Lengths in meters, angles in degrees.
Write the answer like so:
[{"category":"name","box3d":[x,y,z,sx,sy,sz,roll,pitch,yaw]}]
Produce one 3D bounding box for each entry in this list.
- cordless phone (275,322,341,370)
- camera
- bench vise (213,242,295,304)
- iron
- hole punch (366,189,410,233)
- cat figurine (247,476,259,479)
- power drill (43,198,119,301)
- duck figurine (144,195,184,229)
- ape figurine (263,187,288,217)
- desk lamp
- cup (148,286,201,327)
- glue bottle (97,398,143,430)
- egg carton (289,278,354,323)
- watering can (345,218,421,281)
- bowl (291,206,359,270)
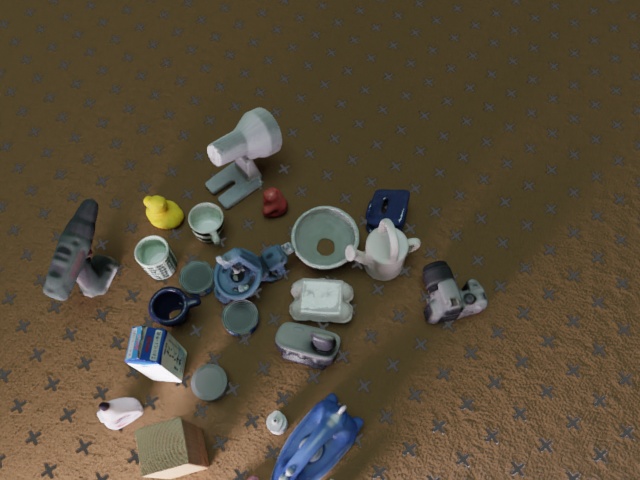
[{"category":"cordless phone","box3d":[-0.028,0.216,1.262,0.147,0.185,0.094,11,67,5]},{"category":"camera","box3d":[0.308,0.114,1.351,0.143,0.101,0.136,-13,67,-5]},{"category":"bench vise","box3d":[-0.165,0.047,1.317,0.121,0.220,0.208,39,72,16]},{"category":"iron","box3d":[-0.023,0.441,1.189,0.118,0.141,0.259,38,72,15]},{"category":"hole punch","box3d":[0.169,-0.074,1.437,0.101,0.091,0.109,14,67,6]},{"category":"cat figurine","box3d":[-0.141,0.545,1.158,0.067,0.118,0.127,-24,69,-9]},{"category":"power drill","box3d":[-0.546,0.042,1.327,0.075,0.208,0.230,15,68,7]},{"category":"duck figurine","box3d":[-0.398,-0.078,1.445,0.104,0.086,0.077,25,69,11]},{"category":"ape figurine","box3d":[-0.121,-0.101,1.450,0.076,0.092,0.078,28,70,12]},{"category":"desk lamp","box3d":[-0.194,-0.207,1.430,0.203,0.213,0.117,-39,72,-15]},{"category":"cup","box3d":[-0.330,0.162,1.336,0.118,0.095,0.091,-11,67,-4]},{"category":"glue bottle","box3d":[-0.432,0.361,1.208,0.078,0.173,0.037,-35,70,-13]},{"category":"egg carton","box3d":[0.004,0.144,1.356,0.150,0.069,0.107,2,67,1]},{"category":"watering can","box3d":[0.149,0.022,1.340,0.173,0.194,0.100,-32,70,-13]},{"category":"bowl","box3d":[0.013,0.005,1.413,0.167,0.075,0.167,0,67,0]}]
